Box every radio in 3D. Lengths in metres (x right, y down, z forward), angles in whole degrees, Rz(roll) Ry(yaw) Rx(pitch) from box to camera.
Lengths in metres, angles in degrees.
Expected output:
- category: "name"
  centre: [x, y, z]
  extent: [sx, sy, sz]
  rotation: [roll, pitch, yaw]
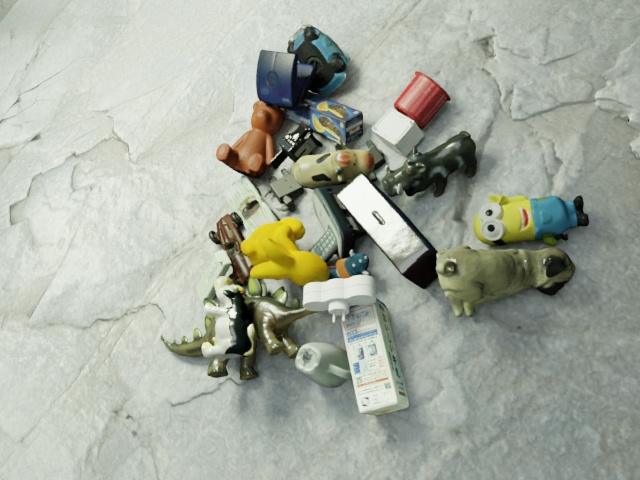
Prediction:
- category: "radio"
  centre: [0.137, -0.017, 1.011]
  extent: [0.073, 0.131, 0.230]
  rotation: [-43, 57, 10]

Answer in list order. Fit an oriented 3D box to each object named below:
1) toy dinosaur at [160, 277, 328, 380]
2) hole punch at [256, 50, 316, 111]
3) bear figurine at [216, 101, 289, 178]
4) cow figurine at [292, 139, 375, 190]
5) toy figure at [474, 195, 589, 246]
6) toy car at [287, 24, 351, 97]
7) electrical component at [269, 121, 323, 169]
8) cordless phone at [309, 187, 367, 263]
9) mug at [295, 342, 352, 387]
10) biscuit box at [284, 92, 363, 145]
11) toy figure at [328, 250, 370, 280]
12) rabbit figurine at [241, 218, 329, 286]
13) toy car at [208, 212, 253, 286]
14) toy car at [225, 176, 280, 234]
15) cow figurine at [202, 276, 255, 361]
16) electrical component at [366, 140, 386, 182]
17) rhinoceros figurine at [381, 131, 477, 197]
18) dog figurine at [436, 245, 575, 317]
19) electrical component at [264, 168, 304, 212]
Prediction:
- category: "toy dinosaur"
  centre: [-0.175, 0.189, 1.126]
  extent: [0.472, 0.105, 0.198]
  rotation: [-24, 55, 24]
- category: "hole punch"
  centre: [-0.086, -0.357, 1.198]
  extent: [0.142, 0.092, 0.115]
  rotation: [18, 88, 30]
- category: "bear figurine"
  centre: [-0.146, -0.248, 1.268]
  extent: [0.120, 0.132, 0.195]
  rotation: [22, 87, 10]
- category: "cow figurine"
  centre: [0.026, -0.151, 1.112]
  extent: [0.195, 0.127, 0.085]
  rotation: [-3, 86, 38]
- category: "toy figure"
  centre: [0.359, -0.031, 0.927]
  extent: [0.180, 0.089, 0.082]
  rotation: [-8, 53, 17]
- category: "toy car"
  centre: [0.004, -0.426, 1.261]
  extent: [0.109, 0.103, 0.161]
  rotation: [-32, 99, 40]
- category: "electrical component"
  centre: [-0.059, -0.204, 1.224]
  extent: [0.119, 0.074, 0.048]
  rotation: [-45, 56, -5]
- category: "cordless phone"
  centre: [-0.003, -0.004, 1.125]
  extent: [0.184, 0.088, 0.147]
  rotation: [-47, 54, 28]
- category: "mug"
  centre: [0.009, 0.235, 0.998]
  extent: [0.110, 0.107, 0.080]
  rotation: [23, 85, 35]
- category: "biscuit box"
  centre: [0.004, -0.283, 1.221]
  extent: [0.203, 0.059, 0.063]
  rotation: [30, 51, 34]
- category: "toy figure"
  centre: [0.040, 0.071, 1.063]
  extent: [0.154, 0.064, 0.058]
  rotation: [-36, 15, 26]
- category: "rabbit figurine"
  centre: [-0.061, 0.032, 1.048]
  extent: [0.173, 0.162, 0.121]
  rotation: [32, 104, 33]
- category: "toy car"
  centre: [-0.195, 0.018, 1.231]
  extent: [0.089, 0.053, 0.202]
  rotation: [-39, 58, 14]
- category: "toy car"
  centre: [-0.157, -0.072, 1.242]
  extent: [0.073, 0.056, 0.202]
  rotation: [-43, 57, 8]
- category: "cow figurine"
  centre: [-0.167, 0.143, 1.029]
  extent: [0.098, 0.068, 0.167]
  rotation: [-12, 64, 24]
- category: "electrical component"
  centre: [0.109, -0.169, 1.154]
  extent: [0.063, 0.021, 0.094]
  rotation: [-35, 57, 12]
- category: "rhinoceros figurine"
  centre: [0.211, -0.136, 1.032]
  extent: [0.190, 0.112, 0.073]
  rotation: [-27, 62, 8]
- category: "dog figurine"
  centre: [0.303, 0.045, 0.878]
  extent: [0.191, 0.172, 0.121]
  rotation: [-21, 73, 29]
- category: "electrical component"
  centre: [-0.082, -0.111, 1.226]
  extent: [0.078, 0.045, 0.102]
  rotation: [-32, 57, -19]
